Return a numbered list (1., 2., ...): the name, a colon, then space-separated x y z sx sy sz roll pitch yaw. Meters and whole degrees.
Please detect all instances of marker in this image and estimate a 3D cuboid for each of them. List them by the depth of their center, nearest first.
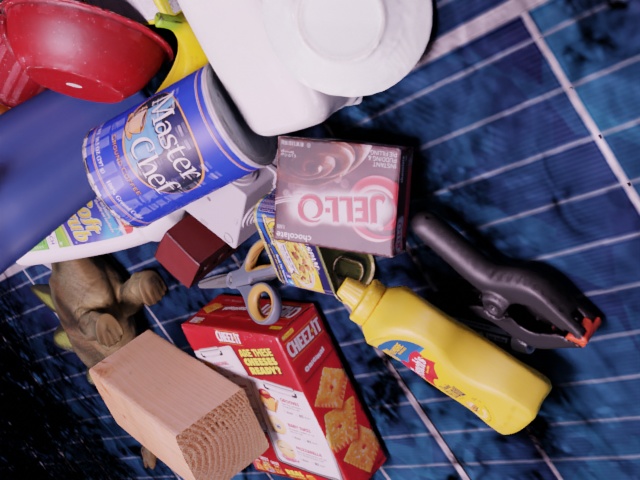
1. marker: 0.134 0.077 0.942 0.121 0.020 0.020 13 132 40

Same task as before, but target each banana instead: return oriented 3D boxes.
1. banana: -0.128 -0.154 0.966 0.198 0.069 0.037 118 141 -61

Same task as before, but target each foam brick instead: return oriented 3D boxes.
1. foam brick: -0.121 0.002 1.096 0.051 0.078 0.053 45 145 7

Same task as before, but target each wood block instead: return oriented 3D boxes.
1. wood block: -0.160 0.187 1.186 0.206 0.090 0.090 21 139 51

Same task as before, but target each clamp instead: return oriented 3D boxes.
1. clamp: 0.147 0.050 0.888 0.172 0.039 0.120 31 155 25

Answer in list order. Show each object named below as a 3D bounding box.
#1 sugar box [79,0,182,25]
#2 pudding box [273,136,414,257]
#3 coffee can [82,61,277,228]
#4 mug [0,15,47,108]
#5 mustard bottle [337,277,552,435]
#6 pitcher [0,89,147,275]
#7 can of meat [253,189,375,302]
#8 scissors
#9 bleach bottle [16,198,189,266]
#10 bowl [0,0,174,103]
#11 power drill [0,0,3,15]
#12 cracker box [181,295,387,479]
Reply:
1. sugar box: -0.191 -0.238 0.970 0.177 0.048 0.093 6 127 49
2. pudding box: 0.019 -0.038 0.889 0.114 0.039 0.090 9 101 26
3. coffee can: -0.124 -0.084 0.946 0.140 0.102 0.103 -25 106 23
4. mug: -0.300 -0.203 1.097 0.082 0.093 0.117 -41 55 50
5. mustard bottle: 0.099 0.091 0.914 0.191 0.058 0.096 34 165 1
6. pitcher: -0.283 -0.070 1.056 0.149 0.242 0.145 20 137 34
7. can of meat: -0.006 0.001 0.990 0.084 0.057 0.102 10 129 45
8. scissors: -0.084 0.058 1.127 0.202 0.016 0.096 -36 56 54
9. bleach bottle: -0.234 -0.037 1.158 0.251 0.068 0.102 -11 92 31
10. bowl: -0.219 -0.167 0.979 0.162 0.055 0.162 13 171 2
11. power drill: -0.354 -0.271 1.058 0.188 0.057 0.184 -37 65 55
12. cracker box: -0.038 0.166 1.170 0.164 0.072 0.213 2 124 46
